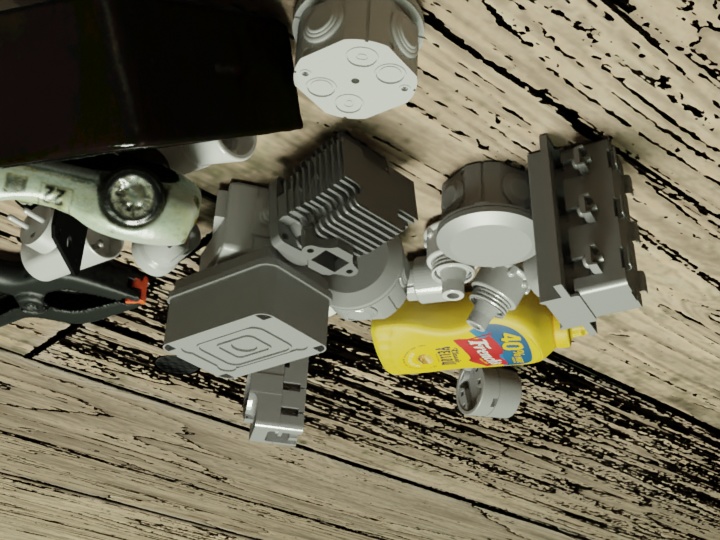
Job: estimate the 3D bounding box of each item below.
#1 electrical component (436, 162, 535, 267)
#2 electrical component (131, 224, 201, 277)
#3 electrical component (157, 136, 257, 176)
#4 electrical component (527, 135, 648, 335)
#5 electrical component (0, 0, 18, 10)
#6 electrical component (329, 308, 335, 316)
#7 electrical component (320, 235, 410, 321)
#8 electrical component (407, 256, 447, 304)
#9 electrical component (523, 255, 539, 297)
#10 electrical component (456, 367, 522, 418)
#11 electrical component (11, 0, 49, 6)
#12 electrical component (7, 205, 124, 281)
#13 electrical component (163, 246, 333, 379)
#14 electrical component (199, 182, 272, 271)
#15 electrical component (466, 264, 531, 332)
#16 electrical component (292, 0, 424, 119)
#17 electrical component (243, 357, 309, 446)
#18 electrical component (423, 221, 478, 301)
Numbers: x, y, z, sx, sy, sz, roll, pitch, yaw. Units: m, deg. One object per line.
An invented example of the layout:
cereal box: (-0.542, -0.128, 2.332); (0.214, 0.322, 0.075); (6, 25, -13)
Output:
electrical component: (0.098, -0.040, 0.805); (0.080, 0.051, 0.080); (2, 151, 1)
electrical component: (-0.157, -0.022, 0.874); (0.040, 0.040, 0.046); (27, 137, -36)
electrical component: (-0.110, -0.089, 0.748); (0.065, 0.044, 0.044); (-14, 147, 37)
electrical component: (0.158, -0.028, 0.749); (0.063, 0.121, 0.079); (-15, 146, 24)
electrical component: (-0.245, -0.148, 0.630); (0.121, 0.063, 0.079); (-18, 145, 33)
electrical component: (-0.036, 0.009, 0.915); (0.040, 0.040, 0.078); (-2, 150, 9)
electrical component: (0.000, 0.000, 0.857); (0.080, 0.080, 0.051); (-6, 155, 15)
electrical component: (0.051, 0.009, 0.906); (0.078, 0.040, 0.040); (-7, 149, 18)
electrical component: (0.163, -0.015, 0.851); (0.077, 0.043, 0.079); (-21, 143, 36)
electrical component: (0.131, 0.122, 1.090); (0.047, 0.055, 0.055); (12, 150, -23)
electrical component: (-0.170, -0.195, 0.494); (0.056, 0.108, 0.109); (-21, 143, 41)
electrical component: (-0.246, -0.028, 0.865); (0.077, 0.043, 0.079); (-16, 145, 32)
electrical component: (-0.085, 0.034, 0.816); (0.113, 0.057, 0.078); (-19, 144, 34)
electrical component: (-0.088, -0.024, 0.839); (0.061, 0.061, 0.096); (11, 150, -14)
electrical component: (0.111, 0.021, 0.894); (0.048, 0.062, 0.048); (31, 167, 8)
electrical component: (-0.002, -0.133, 0.647); (0.080, 0.051, 0.080); (2, 151, 1)
electrical component: (-0.085, 0.124, 1.075); (0.056, 0.089, 0.050); (9, 150, -10)
electrical component: (0.074, -0.007, 0.854); (0.048, 0.062, 0.048); (2, 151, 1)
